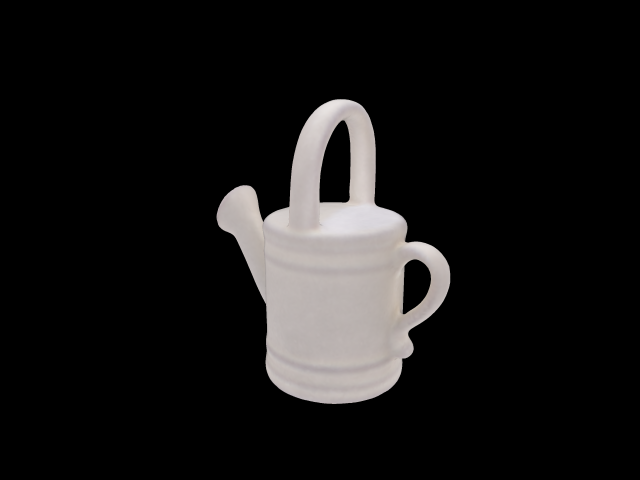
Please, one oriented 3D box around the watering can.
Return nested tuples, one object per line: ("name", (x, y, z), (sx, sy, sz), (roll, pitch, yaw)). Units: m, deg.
("watering can", (0.003, 0.002, 0.398), (0.172, 0.194, 0.101), (3, 16, 10))
